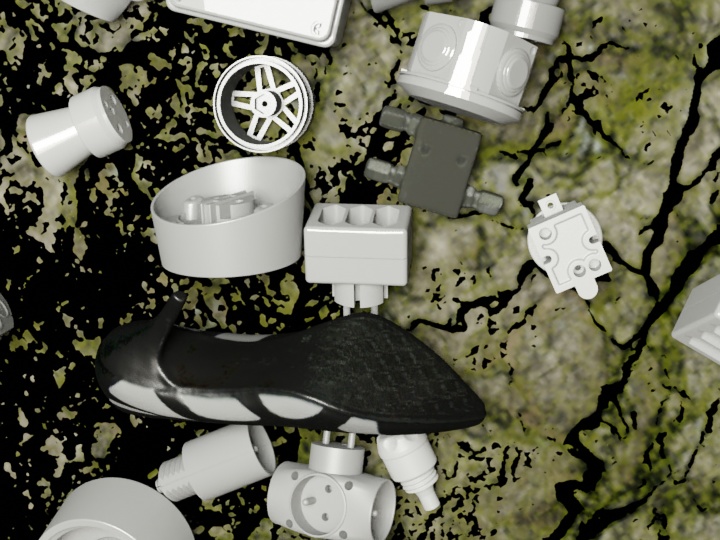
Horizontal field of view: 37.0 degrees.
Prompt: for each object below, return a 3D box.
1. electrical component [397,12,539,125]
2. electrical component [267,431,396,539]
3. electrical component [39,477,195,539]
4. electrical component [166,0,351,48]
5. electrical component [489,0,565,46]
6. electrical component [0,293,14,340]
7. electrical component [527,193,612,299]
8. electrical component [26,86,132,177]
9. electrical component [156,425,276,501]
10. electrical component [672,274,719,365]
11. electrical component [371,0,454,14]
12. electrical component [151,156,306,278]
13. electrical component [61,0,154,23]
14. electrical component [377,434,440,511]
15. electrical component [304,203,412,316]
[{"bbox_3d":[0.067,-0.123,0.662,0.080,0.080,0.051,18,96,3],"label":"electrical component"},{"bbox_3d":[-0.017,0.139,0.728,0.077,0.044,0.079,5,87,24],"label":"electrical component"},{"bbox_3d":[-0.175,0.206,0.746,0.108,0.060,0.108,4,110,12],"label":"electrical component"},{"bbox_3d":[-0.054,-0.203,0.672,0.109,0.056,0.108,14,101,4],"label":"electrical component"},{"bbox_3d":[0.107,-0.171,0.665,0.045,0.045,0.055,15,102,4],"label":"electrical component"},{"bbox_3d":[-0.279,0.028,0.728,0.051,0.080,0.080,-34,95,5],"label":"electrical component"},{"bbox_3d":[0.132,-0.017,0.684,0.048,0.055,0.066,-24,97,10],"label":"electrical component"},{"bbox_3d":[-0.186,-0.092,0.713,0.055,0.045,0.045,-23,97,9],"label":"electrical component"},{"bbox_3d":[-0.104,0.136,0.744,0.081,0.043,0.043,-23,97,10],"label":"electrical component"},{"bbox_3d":[0.244,0.015,0.677,0.047,0.065,0.076,30,73,0],"label":"electrical component"},{"bbox_3d":[0.033,-0.186,0.671,0.055,0.045,0.045,-7,99,7],"label":"electrical component"},{"bbox_3d":[-0.083,-0.033,0.687,0.099,0.099,0.064,0,106,7],"label":"electrical component"},{"bbox_3d":[-0.151,-0.195,0.681,0.079,0.044,0.077,34,104,31],"label":"electrical component"},{"bbox_3d":[0.037,0.135,0.733,0.035,0.035,0.061,-24,99,10],"label":"electrical component"},{"bbox_3d":[0.000,0.000,0.708,0.066,0.047,0.076,2,114,6],"label":"electrical component"}]
